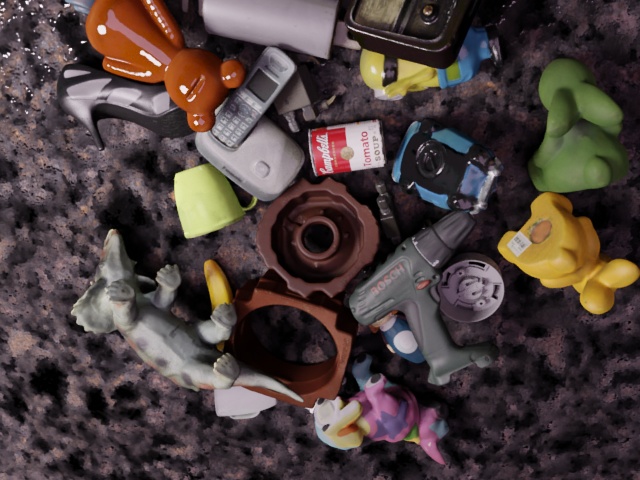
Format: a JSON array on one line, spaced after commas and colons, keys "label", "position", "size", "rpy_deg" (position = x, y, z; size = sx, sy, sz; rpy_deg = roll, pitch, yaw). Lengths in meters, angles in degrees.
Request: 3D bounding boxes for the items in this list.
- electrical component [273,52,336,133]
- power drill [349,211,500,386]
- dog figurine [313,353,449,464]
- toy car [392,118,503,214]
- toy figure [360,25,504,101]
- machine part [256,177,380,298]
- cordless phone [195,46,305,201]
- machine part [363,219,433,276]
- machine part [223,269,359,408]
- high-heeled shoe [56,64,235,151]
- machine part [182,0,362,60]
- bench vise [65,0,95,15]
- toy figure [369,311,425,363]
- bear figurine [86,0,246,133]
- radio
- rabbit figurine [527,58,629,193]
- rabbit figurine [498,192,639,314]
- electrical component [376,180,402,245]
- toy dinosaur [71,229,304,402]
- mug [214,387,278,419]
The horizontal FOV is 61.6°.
[{"label": "electrical component", "position": [-0.028, -0.210, 0.750], "size": [0.078, 0.045, 0.102], "rpy_deg": [-14, 111, 42]}, {"label": "power drill", "position": [0.171, 0.093, 0.776], "size": [0.232, 0.086, 0.207], "rpy_deg": [-34, 94, 21]}, {"label": "dog figurine", "position": [0.117, 0.314, 0.914], "size": [0.191, 0.108, 0.219], "rpy_deg": [-45, 108, -5]}, {"label": "toy car", "position": [0.187, -0.098, 0.738], "size": [0.103, 0.162, 0.109], "rpy_deg": [1, 113, -43]}, {"label": "toy figure", "position": [0.143, -0.238, 0.701], "size": [0.180, 0.082, 0.089], "rpy_deg": [-12, 92, 18]}, {"label": "machine part", "position": [-0.002, -0.002, 0.790], "size": [0.179, 0.056, 0.179], "rpy_deg": [-1, 83, 6]}, {"label": "cordless phone", "position": [-0.068, -0.158, 0.737], "size": [0.146, 0.089, 0.184], "rpy_deg": [38, 119, -10]}, {"label": "machine part", "position": [0.137, 0.027, 0.836], "size": [0.084, 0.039, 0.139], "rpy_deg": [45, 112, -7]}, {"label": "machine part", "position": [-0.047, 0.158, 0.872], "size": [0.201, 0.087, 0.201], "rpy_deg": [15, 114, 6]}, {"label": "high-heeled shoe", "position": [-0.247, -0.219, 0.770], "size": [0.249, 0.086, 0.145], "rpy_deg": [-21, 78, -5]}, {"label": "machine part", "position": [-0.061, -0.291, 0.699], "size": [0.243, 0.079, 0.079], "rpy_deg": [13, 114, 1]}, {"label": "bench vise", "position": [-0.324, -0.407, 0.653], "size": [0.241, 0.129, 0.223], "rpy_deg": [15, 115, -9]}, {"label": "toy figure", "position": [0.117, 0.136, 0.875], "size": [0.154, 0.058, 0.064], "rpy_deg": [42, 73, -10]}, {"label": "bear figurine", "position": [-0.189, -0.239, 0.690], "size": [0.196, 0.132, 0.120], "rpy_deg": [32, 115, -11]}, {"label": "radio", "position": [0.134, -0.324, 0.623], "size": [0.131, 0.073, 0.229], "rpy_deg": [25, 99, 15]}, {"label": "rabbit figurine", "position": [0.322, -0.150, 0.695], "size": [0.121, 0.159, 0.170], "rpy_deg": [-14, 96, 22]}, {"label": "rabbit figurine", "position": [0.374, 0.029, 0.766], "size": [0.173, 0.162, 0.122], "rpy_deg": [31, 101, -27]}, {"label": "electrical component", "position": [0.102, -0.039, 0.797], "size": [0.021, 0.063, 0.093], "rpy_deg": [-15, 130, 15]}, {"label": "toy dinosaur", "position": [-0.224, 0.154, 0.830], "size": [0.405, 0.131, 0.192], "rpy_deg": [43, 140, 1]}, {"label": "mug", "position": [-0.126, 0.273, 0.945], "size": [0.107, 0.081, 0.109], "rpy_deg": [-4, 115, -1]}]
